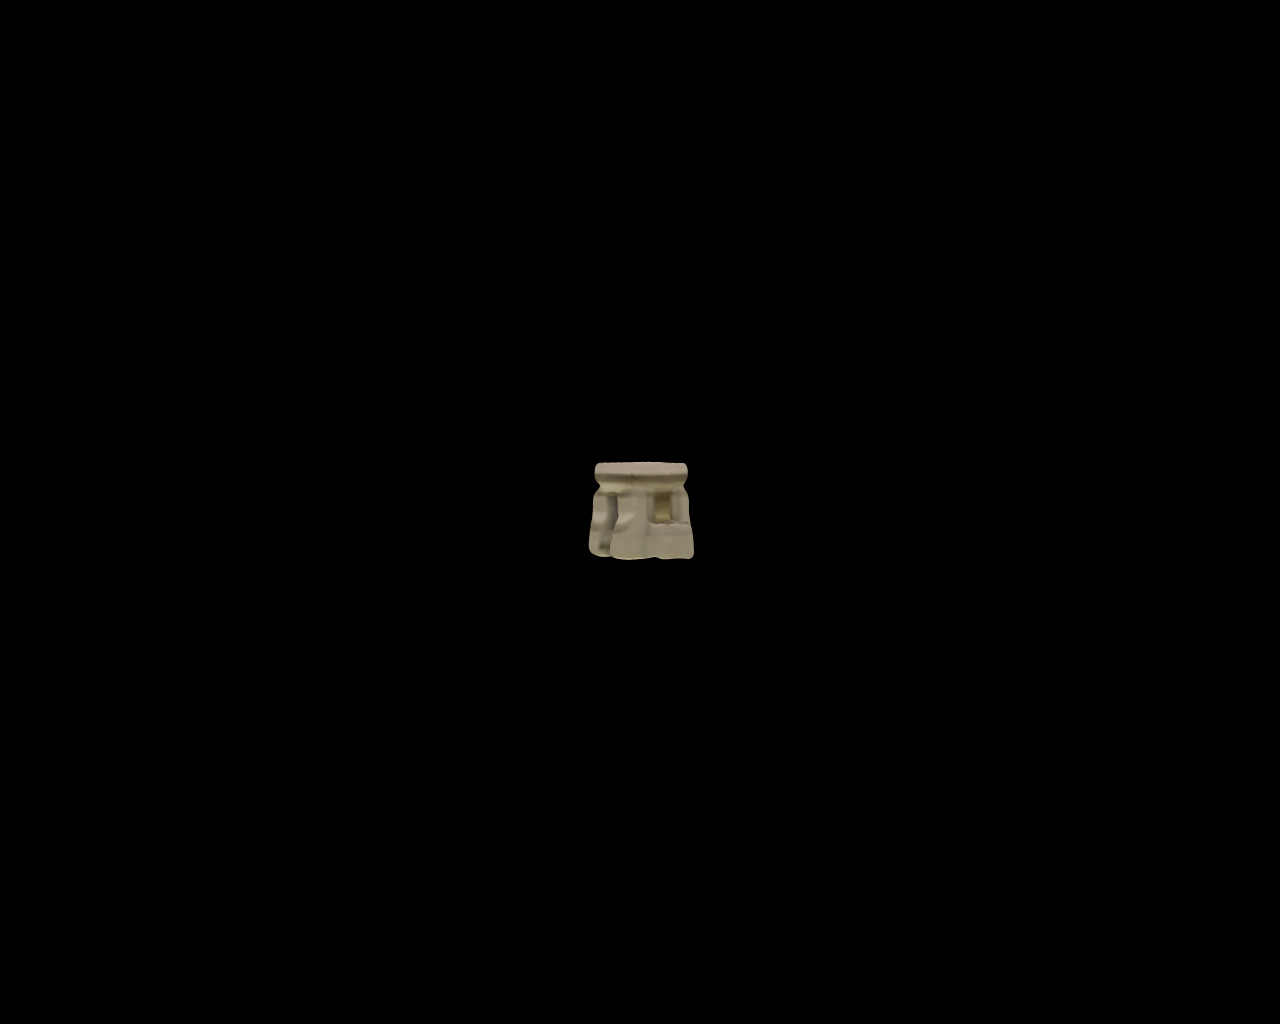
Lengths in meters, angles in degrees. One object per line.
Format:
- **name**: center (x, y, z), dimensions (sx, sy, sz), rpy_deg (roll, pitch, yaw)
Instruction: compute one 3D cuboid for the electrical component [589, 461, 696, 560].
- **electrical component**: center (0.001, -0.003, 0.650), dimensions (0.058, 0.057, 0.078), rpy_deg (-2, 3, -36)
